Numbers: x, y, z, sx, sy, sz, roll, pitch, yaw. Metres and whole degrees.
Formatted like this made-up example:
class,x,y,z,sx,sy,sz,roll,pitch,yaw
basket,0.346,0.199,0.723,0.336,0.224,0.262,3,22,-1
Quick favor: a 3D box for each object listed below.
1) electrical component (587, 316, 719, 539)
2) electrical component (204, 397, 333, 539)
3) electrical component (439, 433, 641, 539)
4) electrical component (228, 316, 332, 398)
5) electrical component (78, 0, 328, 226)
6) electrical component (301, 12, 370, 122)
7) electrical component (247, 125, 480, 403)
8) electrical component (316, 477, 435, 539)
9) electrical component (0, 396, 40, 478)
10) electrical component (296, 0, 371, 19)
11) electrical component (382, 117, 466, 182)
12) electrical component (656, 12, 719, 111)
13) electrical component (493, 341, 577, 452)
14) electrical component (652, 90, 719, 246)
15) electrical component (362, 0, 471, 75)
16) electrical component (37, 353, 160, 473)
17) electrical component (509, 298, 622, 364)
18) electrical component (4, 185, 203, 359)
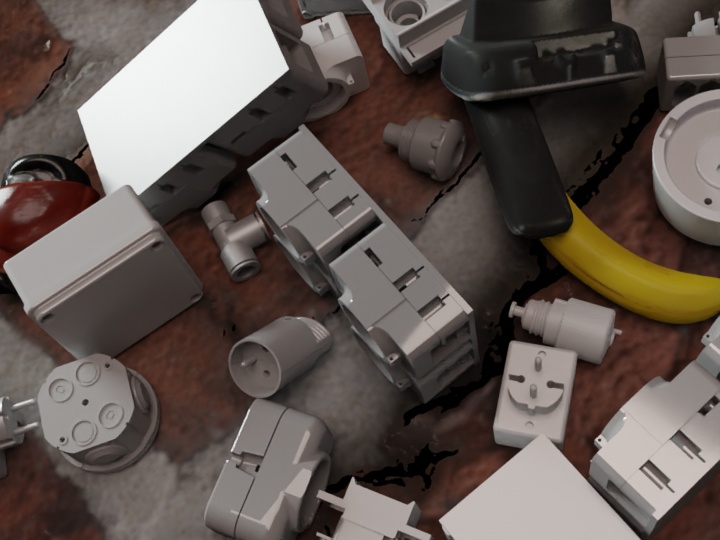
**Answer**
class,x,y,z,sx,sy,sz,roll,pitch,yaw
electrical component,0.228,0.085,0.692,0.186,0.105,0.060,-41,67,-10
electrical component,-0.058,0.143,0.740,0.059,0.053,0.095,17,70,16
electrical component,0.134,0.194,0.684,0.089,0.061,0.150,-38,67,-8
electrical component,-0.054,0.057,0.771,0.043,0.081,0.043,9,110,26
electrical component,-0.122,-0.129,0.830,0.186,0.060,0.105,-35,63,24
electrical component,-0.043,-0.159,0.871,0.089,0.050,0.055,-22,65,-1
electrical component,0.000,0.000,0.765,0.060,0.105,0.186,-38,66,-8
electrical component,0.007,0.180,0.722,0.081,0.042,0.063,18,74,17
electrical component,-0.273,0.116,0.789,0.077,0.047,0.065,-17,65,1
electrical component,-0.020,-0.255,0.903,0.096,0.061,0.061,-2,67,8
electrical component,0.048,-0.098,0.835,0.062,0.048,0.048,19,71,23
electrical component,0.273,-0.168,0.827,0.083,0.047,0.075,-2,67,7
electrical component,0.119,0.081,0.727,0.047,0.076,0.065,9,69,13
electrical component,0.265,-0.069,0.778,0.108,0.060,0.108,-3,66,8
electrical component,0.075,-0.215,0.870,0.121,0.063,0.078,-31,66,-5
electrical component,-0.190,0.103,0.780,0.080,0.051,0.080,-3,66,8
electrical component,0.145,0.039,0.761,0.078,0.040,0.040,17,70,16
electrical component,-0.185,0.007,0.790,0.109,0.108,0.056,-34,64,-7
